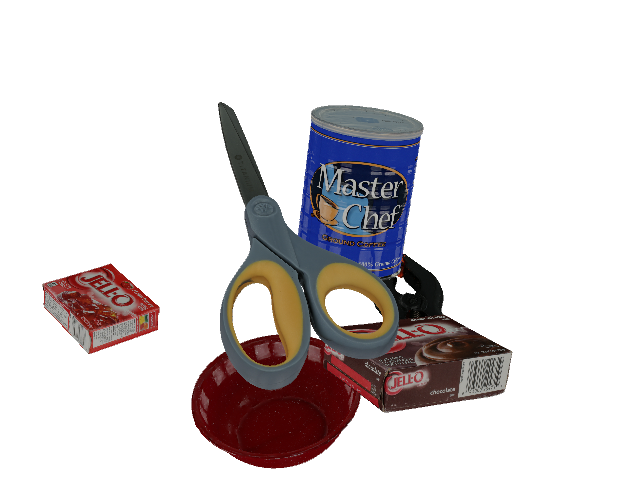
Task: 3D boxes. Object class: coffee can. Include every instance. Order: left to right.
[{"bbox_3d":[0.034,-0.045,0.986,0.103,0.140,0.103,6,19,-2],"label":"coffee can"}]

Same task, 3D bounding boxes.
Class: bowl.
[{"bbox_3d":[-0.039,0.163,1.018,0.162,0.055,0.162,-5,37,3],"label":"bowl"}]

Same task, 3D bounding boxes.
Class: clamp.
[{"bbox_3d":[0.112,0.082,1.178,0.120,0.171,0.039,5,-43,-5],"label":"clamp"}]

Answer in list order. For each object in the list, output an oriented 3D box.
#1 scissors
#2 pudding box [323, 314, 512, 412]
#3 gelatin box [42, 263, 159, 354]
[{"bbox_3d":[-0.011,-0.006,0.559,0.096,0.201,0.016,4,-45,-5],"label":"scissors"},{"bbox_3d":[0.071,0.090,0.800,0.113,0.039,0.090,-2,16,-29],"label":"pudding box"},{"bbox_3d":[-0.202,0.060,0.980,0.073,0.030,0.089,-18,39,-36],"label":"gelatin box"}]
